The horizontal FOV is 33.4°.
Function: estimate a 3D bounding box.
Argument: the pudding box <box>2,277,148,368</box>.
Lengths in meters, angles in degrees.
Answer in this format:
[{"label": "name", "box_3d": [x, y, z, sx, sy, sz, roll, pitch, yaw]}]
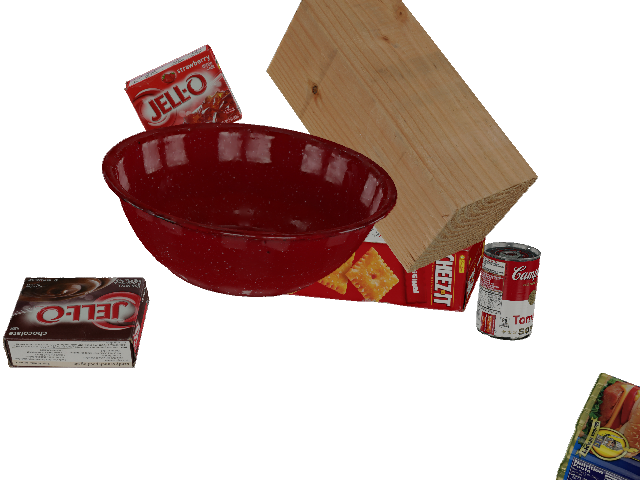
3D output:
[{"label": "pudding box", "box_3d": [-0.215, 0.072, 0.947, 0.113, 0.039, 0.090, -2, 33, 0]}]

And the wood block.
[{"label": "wood block", "box_3d": [0.059, -0.092, 0.829, 0.090, 0.206, 0.091, -21, -22, -35]}]

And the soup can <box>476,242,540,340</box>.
[{"label": "soup can", "box_3d": [0.222, 0.060, 1.270, 0.068, 0.102, 0.068, 3, 16, -1]}]

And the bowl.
[{"label": "bowl", "box_3d": [-0.041, -0.013, 0.594, 0.162, 0.055, 0.162, 6, 24, -3]}]

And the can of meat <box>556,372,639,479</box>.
[{"label": "can of meat", "box_3d": [0.231, 0.153, 0.789, 0.084, 0.057, 0.102, 21, 41, 21]}]

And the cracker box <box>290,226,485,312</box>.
[{"label": "cracker box", "box_3d": [0.055, 0.012, 1.101, 0.214, 0.072, 0.164, 6, 16, 14]}]

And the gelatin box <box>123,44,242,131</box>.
[{"label": "gelatin box", "box_3d": [-0.128, -0.131, 1.001, 0.089, 0.073, 0.030, -24, 22, 3]}]
